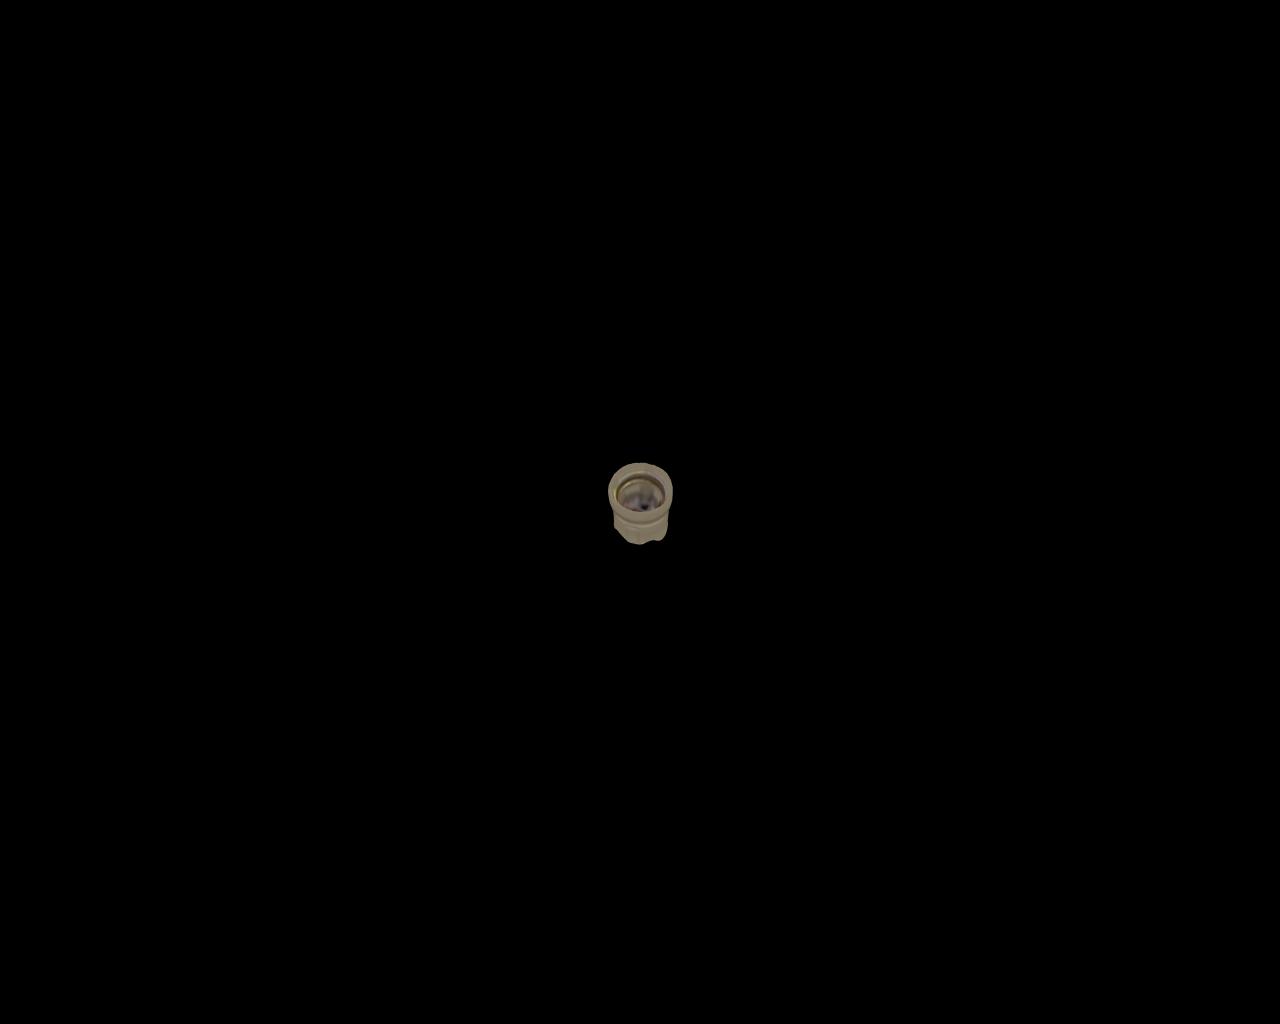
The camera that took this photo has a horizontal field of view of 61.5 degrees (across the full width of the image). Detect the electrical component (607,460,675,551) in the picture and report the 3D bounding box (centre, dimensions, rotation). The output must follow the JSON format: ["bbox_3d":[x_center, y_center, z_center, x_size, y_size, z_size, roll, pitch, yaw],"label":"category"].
[{"bbox_3d":[0.001,-0.003,0.650,0.040,0.040,0.046,0,-33,0],"label":"electrical component"}]
